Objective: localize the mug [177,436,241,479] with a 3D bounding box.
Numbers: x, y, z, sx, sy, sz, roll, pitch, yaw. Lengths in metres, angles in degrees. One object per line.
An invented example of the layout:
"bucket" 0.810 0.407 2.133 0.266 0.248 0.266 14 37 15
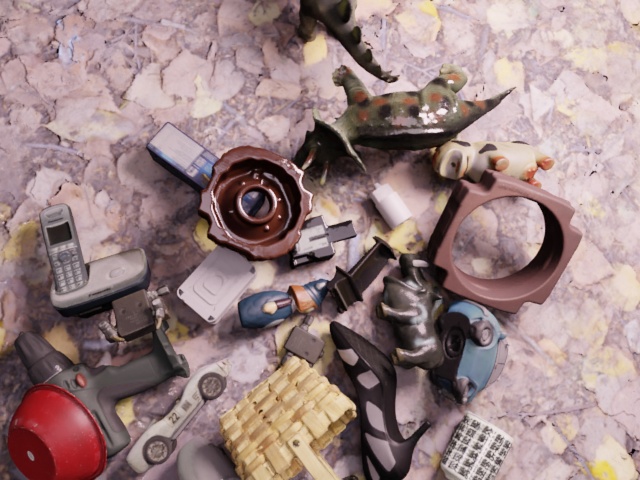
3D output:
"mug" -0.158 0.345 0.788 0.081 0.109 0.107 -45 43 -5

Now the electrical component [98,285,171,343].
"electrical component" -0.264 0.109 0.774 0.102 0.045 0.078 -17 63 -6

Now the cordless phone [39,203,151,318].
"cordless phone" -0.352 0.019 0.838 0.147 0.088 0.184 -19 77 -9

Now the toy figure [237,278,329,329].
"toy figure" -0.055 0.100 0.863 0.154 0.064 0.057 -14 117 -13

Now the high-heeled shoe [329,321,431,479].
"high-heeled shoe" 0.064 0.260 0.853 0.145 0.086 0.249 -48 68 16

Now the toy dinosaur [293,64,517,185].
"toy dinosaur" 0.139 -0.194 0.871 0.405 0.131 0.192 -7 50 5

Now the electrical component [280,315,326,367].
"electrical component" -0.023 0.171 0.871 0.063 0.021 0.094 28 77 0

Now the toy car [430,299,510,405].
"toy car" 0.249 0.181 0.860 0.103 0.109 0.161 13 87 -21

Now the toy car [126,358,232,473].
"toy car" -0.206 0.258 0.807 0.056 0.073 0.202 39 78 2

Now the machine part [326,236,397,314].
"machine part" 0.068 0.053 0.885 0.139 0.039 0.084 -43 128 -21

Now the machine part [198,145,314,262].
"machine part" -0.100 -0.054 0.830 0.179 0.056 0.179 2 81 -16

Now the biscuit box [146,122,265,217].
"biscuit box" -0.186 -0.107 0.889 0.203 0.063 0.059 36 77 1

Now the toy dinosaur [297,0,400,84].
"toy dinosaur" 0.009 -0.421 0.897 0.105 0.198 0.471 -27 77 -8

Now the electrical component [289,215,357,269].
"electrical component" -0.002 -0.003 0.895 0.119 0.048 0.075 -19 82 -10

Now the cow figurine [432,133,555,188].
"cow figurine" 0.283 -0.139 0.926 0.195 0.085 0.127 -3 35 -19

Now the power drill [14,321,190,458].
"power drill" -0.318 0.191 0.808 0.207 0.086 0.232 -30 83 -15

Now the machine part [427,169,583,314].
"machine part" 0.290 0.002 0.865 0.201 0.087 0.200 21 109 -3

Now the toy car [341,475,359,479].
"toy car" -0.013 0.427 0.807 0.202 0.053 0.089 -14 84 -10

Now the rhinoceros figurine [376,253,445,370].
"rhinoceros figurine" 0.150 0.114 0.866 0.112 0.073 0.190 -8 71 -1
